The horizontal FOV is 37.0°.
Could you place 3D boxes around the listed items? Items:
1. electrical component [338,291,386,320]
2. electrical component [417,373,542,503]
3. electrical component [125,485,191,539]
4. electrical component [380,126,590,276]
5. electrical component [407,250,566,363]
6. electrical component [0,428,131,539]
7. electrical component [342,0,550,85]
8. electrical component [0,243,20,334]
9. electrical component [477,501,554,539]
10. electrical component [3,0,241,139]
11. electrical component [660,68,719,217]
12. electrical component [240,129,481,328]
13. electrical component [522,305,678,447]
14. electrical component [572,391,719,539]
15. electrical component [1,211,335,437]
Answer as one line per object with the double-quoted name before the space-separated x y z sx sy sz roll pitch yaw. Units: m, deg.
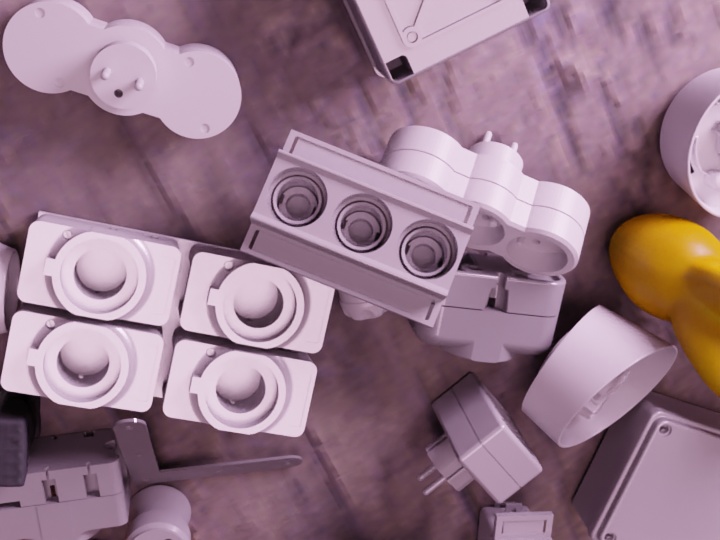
"electrical component" 0.000 0.000 0.706 0.035 0.035 0.061 -13 108 -4
"electrical component" 0.071 0.125 0.734 0.076 0.083 0.047 -39 111 6
"electrical component" -0.138 0.180 0.734 0.045 0.055 0.045 -3 109 -8
"electrical component" 0.082 -0.057 0.688 0.138 0.052 0.073 23 61 -5
"electrical component" 0.082 0.024 0.716 0.095 0.053 0.059 6 108 -11
"electrical component" -0.201 0.146 0.715 0.089 0.050 0.055 -6 110 -7
"electrical component" 0.041 -0.182 0.637 0.109 0.056 0.108 -26 111 1
"electrical component" -0.242 0.010 0.658 0.057 0.058 0.078 5 108 -8
"electrical component" 0.111 0.204 0.778 0.042 0.063 0.081 1 109 -9
"electrical component" -0.136 -0.115 0.622 0.138 0.073 0.052 16 106 -14
"electrical component" 0.247 -0.084 0.699 0.099 0.064 0.099 -3 109 -8
"electrical component" 0.000 -0.023 0.648 0.121 0.063 0.078 22 82 1
"electrical component" 0.157 0.074 0.721 0.064 0.099 0.099 38 102 20
"electrical component" 0.229 0.154 0.784 0.109 0.056 0.108 18 105 -15
"electrical component" -0.118 0.035 0.674 0.186 0.060 0.105 11 96 -13
